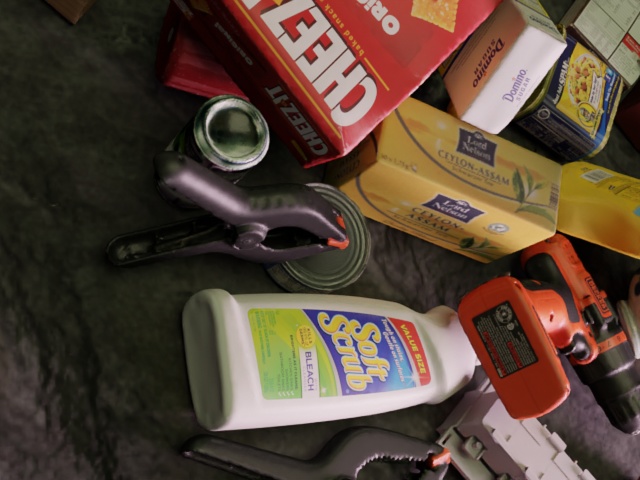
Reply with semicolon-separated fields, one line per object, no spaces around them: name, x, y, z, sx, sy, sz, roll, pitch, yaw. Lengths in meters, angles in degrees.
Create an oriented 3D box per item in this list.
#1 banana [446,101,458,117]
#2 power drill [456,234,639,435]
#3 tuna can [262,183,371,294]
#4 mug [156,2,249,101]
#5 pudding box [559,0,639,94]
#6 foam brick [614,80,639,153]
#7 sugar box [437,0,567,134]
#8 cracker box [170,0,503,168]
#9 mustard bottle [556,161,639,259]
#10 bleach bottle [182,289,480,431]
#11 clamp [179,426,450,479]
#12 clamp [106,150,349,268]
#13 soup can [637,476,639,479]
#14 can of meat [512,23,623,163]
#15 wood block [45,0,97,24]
banana;0.161;-0.176;0.966;0.069;0.037;0.197;29;67;-26
power drill;0.193;0.087;0.856;0.187;0.057;0.184;-8;67;-59
tuna can;-0.005;0.001;0.830;0.086;0.034;0.086;8;72;-26
mug;-0.075;-0.157;0.813;0.081;0.093;0.117;13;49;-20
pudding box;0.285;-0.204;1.042;0.090;0.039;0.113;44;59;-9
foam brick;0.331;-0.131;1.036;0.053;0.051;0.078;48;59;-8
sugar box;0.135;-0.171;0.872;0.048;0.093;0.176;20;33;-25
cracker box;0.023;-0.182;0.761;0.213;0.072;0.164;-46;106;-23
mustard bottle;0.282;-0.014;0.898;0.096;0.192;0.058;-16;119;-41
bleach bottle;0.025;0.082;0.808;0.250;0.068;0.102;-2;78;-31
clamp;0.005;0.185;0.780;0.209;0.036;0.164;-24;87;-32
clamp;-0.055;-0.019;0.736;0.171;0.120;0.039;-2;64;-21
soup can;0.275;0.246;0.887;0.068;0.069;0.102;50;59;-7
can of meat;0.224;-0.132;0.978;0.084;0.058;0.102;32;63;-18
wood block;-0.221;-0.267;0.762;0.206;0.090;0.090;40;61;-12
